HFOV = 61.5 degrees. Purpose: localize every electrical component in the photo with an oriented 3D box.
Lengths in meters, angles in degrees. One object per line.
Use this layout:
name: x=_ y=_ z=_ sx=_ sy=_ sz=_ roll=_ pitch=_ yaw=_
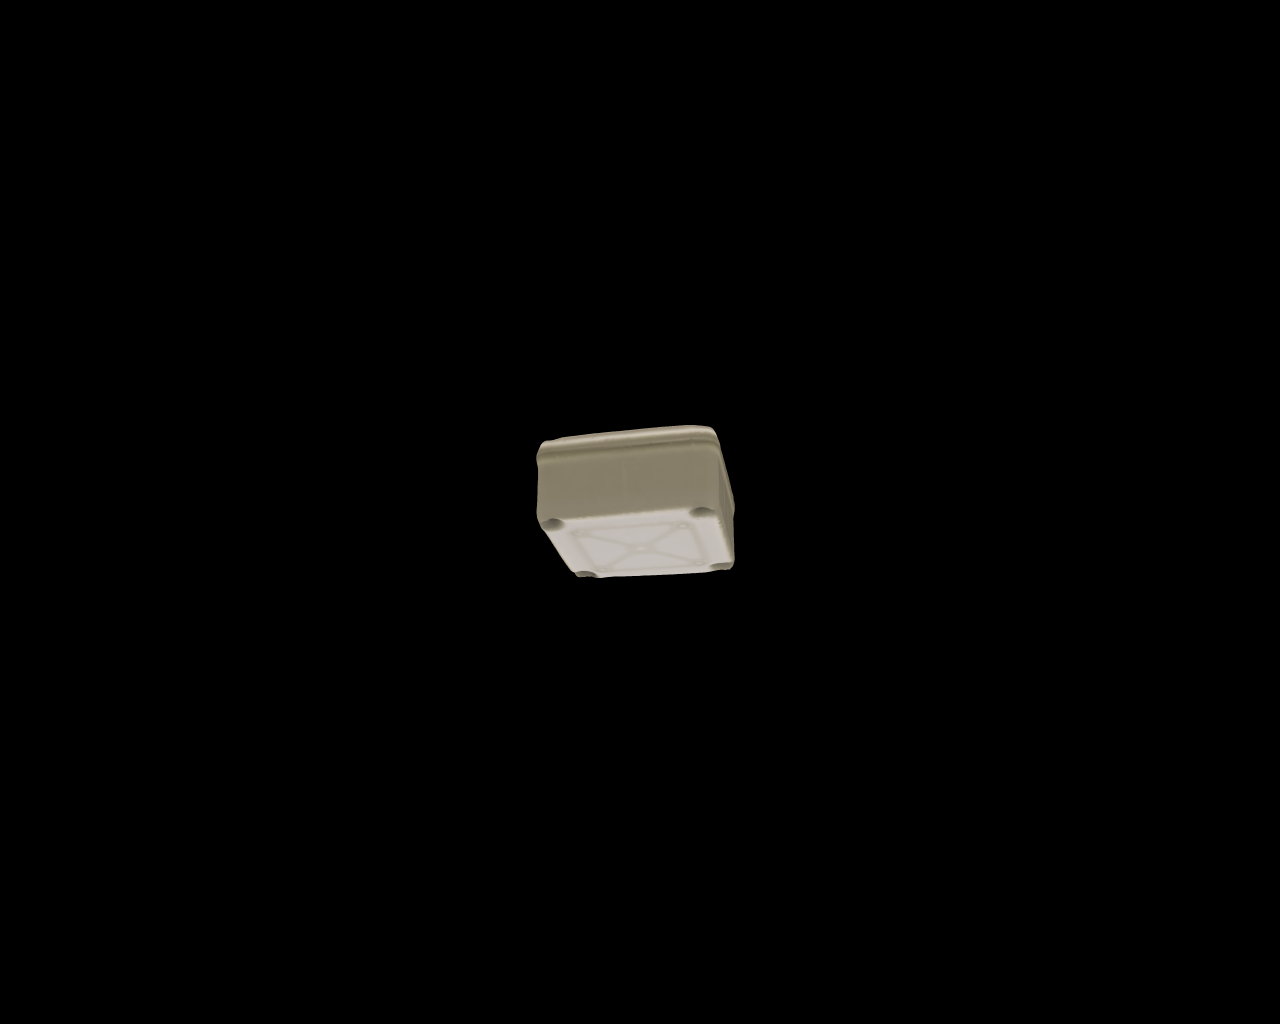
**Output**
electrical component: x=0.001 y=-0.003 z=0.650 sx=0.109 sy=0.056 sz=0.108 roll=-4 pitch=-23 yaw=9
